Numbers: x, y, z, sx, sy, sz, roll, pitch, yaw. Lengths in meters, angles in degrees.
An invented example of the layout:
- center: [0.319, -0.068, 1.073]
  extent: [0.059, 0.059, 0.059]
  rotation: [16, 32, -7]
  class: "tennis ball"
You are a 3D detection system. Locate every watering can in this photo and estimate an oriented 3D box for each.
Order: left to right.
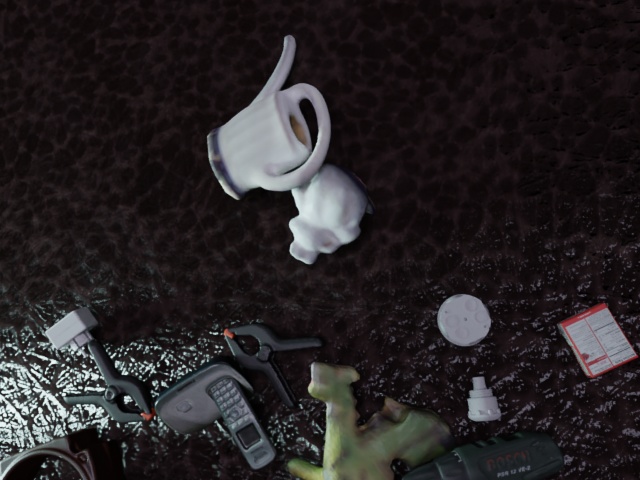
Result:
- center: [-0.093, -0.211, 0.911]
  extent: [0.223, 0.102, 0.356]
  rotation: [-26, 52, 16]
  class: "watering can"

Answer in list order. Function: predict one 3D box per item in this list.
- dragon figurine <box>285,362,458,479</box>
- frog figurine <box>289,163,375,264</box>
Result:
- center: [0.103, 0.357, 0.754]
  extent: [0.244, 0.121, 0.412]
  rotation: [-40, 82, -8]
  class: "dragon figurine"
- center: [0.003, -0.043, 0.849]
  extent: [0.137, 0.122, 0.161]
  rotation: [46, 78, -3]
  class: "frog figurine"
